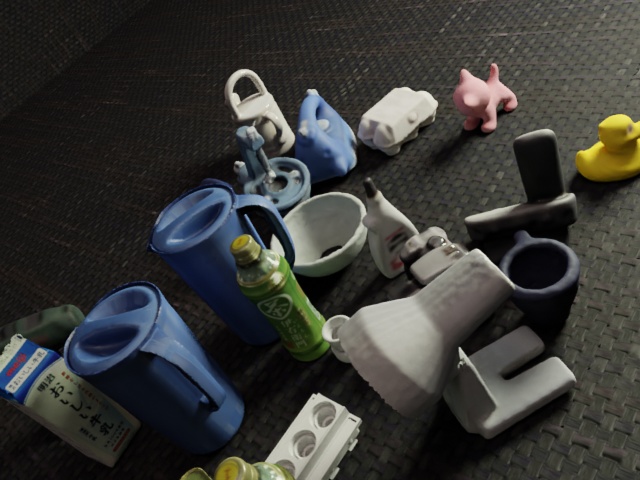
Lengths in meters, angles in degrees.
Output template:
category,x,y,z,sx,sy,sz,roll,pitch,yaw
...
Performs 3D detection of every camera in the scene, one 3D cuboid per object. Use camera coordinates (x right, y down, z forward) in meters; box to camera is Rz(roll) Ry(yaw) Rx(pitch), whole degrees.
category,x,y,z,sx,sy,sz,roll,pitch,yaw
camera,0.140,0.061,0.768,0.137,0.101,0.142,-32,39,-2

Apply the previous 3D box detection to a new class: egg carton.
category,x,y,z,sx,sy,sz,roll,pitch,yaw
egg carton,0.149,-0.231,1.102,0.150,0.070,0.107,-43,40,-15

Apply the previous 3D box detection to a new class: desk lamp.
category,x,y,z,sx,sy,sz,roll,pitch,yaw
desk lamp,0.145,0.117,0.614,0.203,0.214,0.117,-31,39,-1

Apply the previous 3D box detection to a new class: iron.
category,x,y,z,sx,sy,sz,roll,pitch,yaw
iron,-0.004,-0.223,1.132,0.118,0.142,0.258,-16,41,17

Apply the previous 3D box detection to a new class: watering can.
category,x,y,z,sx,sy,sz,roll,pitch,yaw
watering can,-0.145,-0.275,1.235,0.172,0.195,0.101,4,50,35

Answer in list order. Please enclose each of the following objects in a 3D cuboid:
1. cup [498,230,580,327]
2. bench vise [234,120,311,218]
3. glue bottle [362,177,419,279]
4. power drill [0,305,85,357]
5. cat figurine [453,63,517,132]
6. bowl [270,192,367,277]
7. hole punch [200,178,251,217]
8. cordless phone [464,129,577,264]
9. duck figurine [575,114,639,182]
category,x,y,z,sx,sy,sz,roll,pitch,yaw
cup,0.268,0.052,0.702,0.091,0.095,0.117,-21,40,12
bench vise,-0.112,-0.115,1.021,0.206,0.220,0.122,8,52,38
glue bottle,0.095,-0.023,0.829,0.078,0.174,0.037,-39,40,-11
power drill,-0.442,0.209,0.889,0.230,0.209,0.075,-36,39,-7
cat figurine,0.281,-0.255,1.006,0.067,0.118,0.128,22,62,45
bowl,0.009,0.003,0.934,0.167,0.075,0.167,-17,40,16
hole punch,-0.208,-0.057,1.123,0.108,0.091,0.101,16,58,42
cordless phone,0.258,-0.064,0.761,0.147,0.186,0.094,-16,41,18
duck figurine,0.418,-0.137,0.818,0.104,0.086,0.077,-14,41,19
